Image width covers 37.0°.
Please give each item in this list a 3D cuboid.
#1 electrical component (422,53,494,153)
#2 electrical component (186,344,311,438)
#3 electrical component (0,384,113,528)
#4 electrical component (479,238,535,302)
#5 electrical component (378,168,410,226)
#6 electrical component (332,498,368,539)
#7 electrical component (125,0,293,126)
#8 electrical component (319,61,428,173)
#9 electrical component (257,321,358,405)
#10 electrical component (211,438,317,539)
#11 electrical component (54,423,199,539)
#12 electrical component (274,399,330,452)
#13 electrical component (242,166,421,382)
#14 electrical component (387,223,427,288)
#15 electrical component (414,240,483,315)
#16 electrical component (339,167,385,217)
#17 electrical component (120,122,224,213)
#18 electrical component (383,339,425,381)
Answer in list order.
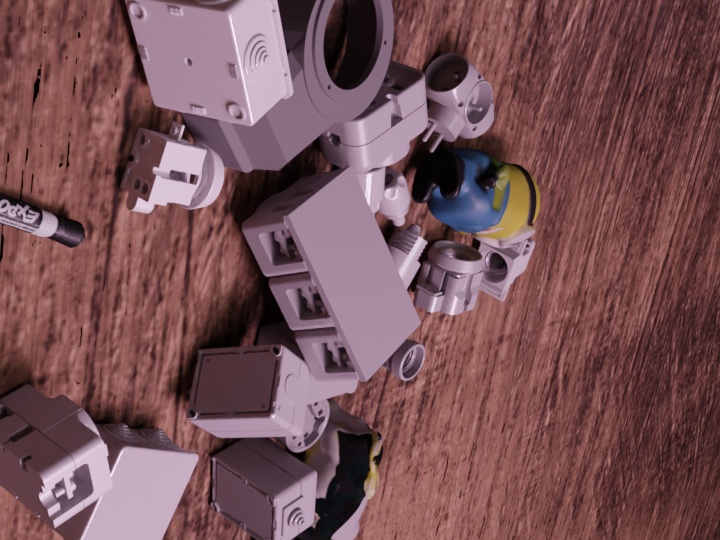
[{"bbox_3d":[0.083,-0.145,0.988,0.079,0.044,0.077,-57,145,-11],"label":"electrical component"},{"bbox_3d":[-0.093,0.101,0.874,0.061,0.096,0.061,46,45,-54],"label":"electrical component"},{"bbox_3d":[-0.212,0.121,0.725,0.056,0.089,0.050,-32,135,-38],"label":"electrical component"},{"bbox_3d":[0.156,-0.013,1.162,0.064,0.042,0.081,-31,146,-49],"label":"electrical component"},{"bbox_3d":[0.029,-0.063,0.979,0.035,0.035,0.061,-50,146,-21],"label":"electrical component"},{"bbox_3d":[-0.024,0.256,1.103,0.077,0.043,0.079,-52,144,-17],"label":"electrical component"},{"bbox_3d":[-0.098,-0.146,0.699,0.048,0.100,0.099,-51,145,-39],"label":"electrical component"},{"bbox_3d":[0.011,-0.125,0.897,0.095,0.054,0.059,-39,138,-33],"label":"electrical component"},{"bbox_3d":[-0.040,0.074,0.950,0.096,0.062,0.061,-10,119,-50],"label":"electrical component"},{"bbox_3d":[-0.078,0.195,0.945,0.061,0.096,0.061,-26,131,-43],"label":"electrical component"},{"bbox_3d":[-0.185,0.168,0.828,0.100,0.048,0.099,22,93,-56],"label":"electrical component"},{"bbox_3d":[-0.063,0.128,0.966,0.055,0.047,0.055,-31,134,-39],"label":"electrical component"},{"bbox_3d":[-0.024,0.005,0.872,0.089,0.062,0.150,-43,116,-43],"label":"electrical component"},{"bbox_3d":[0.033,-0.007,1.011,0.081,0.043,0.043,-60,146,-6],"label":"electrical component"},{"bbox_3d":[0.092,0.006,1.086,0.078,0.058,0.057,-14,125,-49],"label":"electrical component"},{"bbox_3d":[0.001,-0.065,0.934,0.040,0.040,0.078,-29,132,-41],"label":"electrical component"},{"bbox_3d":[-0.130,-0.069,0.754,0.055,0.048,0.066,10,103,-47],"label":"electrical component"},{"bbox_3d":[0.035,0.083,1.069,0.040,0.046,0.040,-31,134,-39],"label":"electrical component"}]
